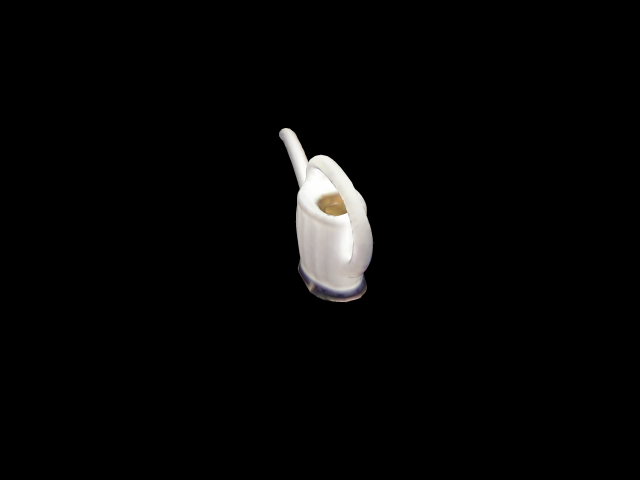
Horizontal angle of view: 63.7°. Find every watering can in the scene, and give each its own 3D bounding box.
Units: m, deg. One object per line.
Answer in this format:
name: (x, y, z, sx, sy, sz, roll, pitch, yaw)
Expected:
watering can: (0.003, -0.043, 0.850, 0.104, 0.219, 0.354, -11, 33, -17)
